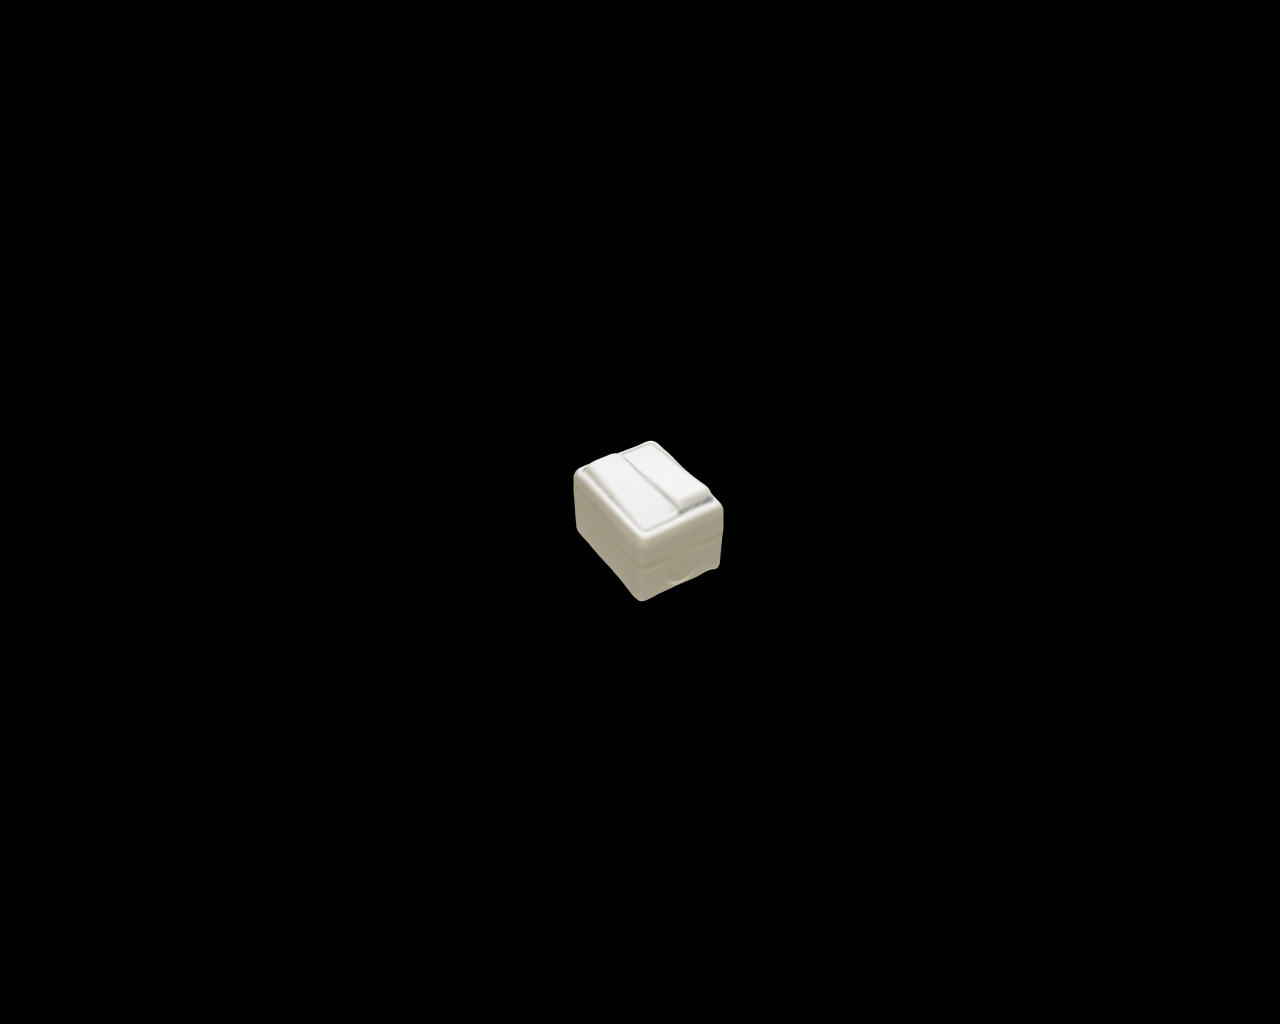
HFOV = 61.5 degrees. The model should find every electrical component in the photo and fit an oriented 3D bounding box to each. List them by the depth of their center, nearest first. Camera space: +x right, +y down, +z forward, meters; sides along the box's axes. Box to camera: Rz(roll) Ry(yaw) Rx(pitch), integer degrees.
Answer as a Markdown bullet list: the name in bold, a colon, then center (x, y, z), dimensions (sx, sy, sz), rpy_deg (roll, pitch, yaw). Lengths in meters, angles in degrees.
- **electrical component**: center (0.001, -0.003, 0.650), dimensions (0.062, 0.061, 0.096), rpy_deg (-22, 45, -23)
